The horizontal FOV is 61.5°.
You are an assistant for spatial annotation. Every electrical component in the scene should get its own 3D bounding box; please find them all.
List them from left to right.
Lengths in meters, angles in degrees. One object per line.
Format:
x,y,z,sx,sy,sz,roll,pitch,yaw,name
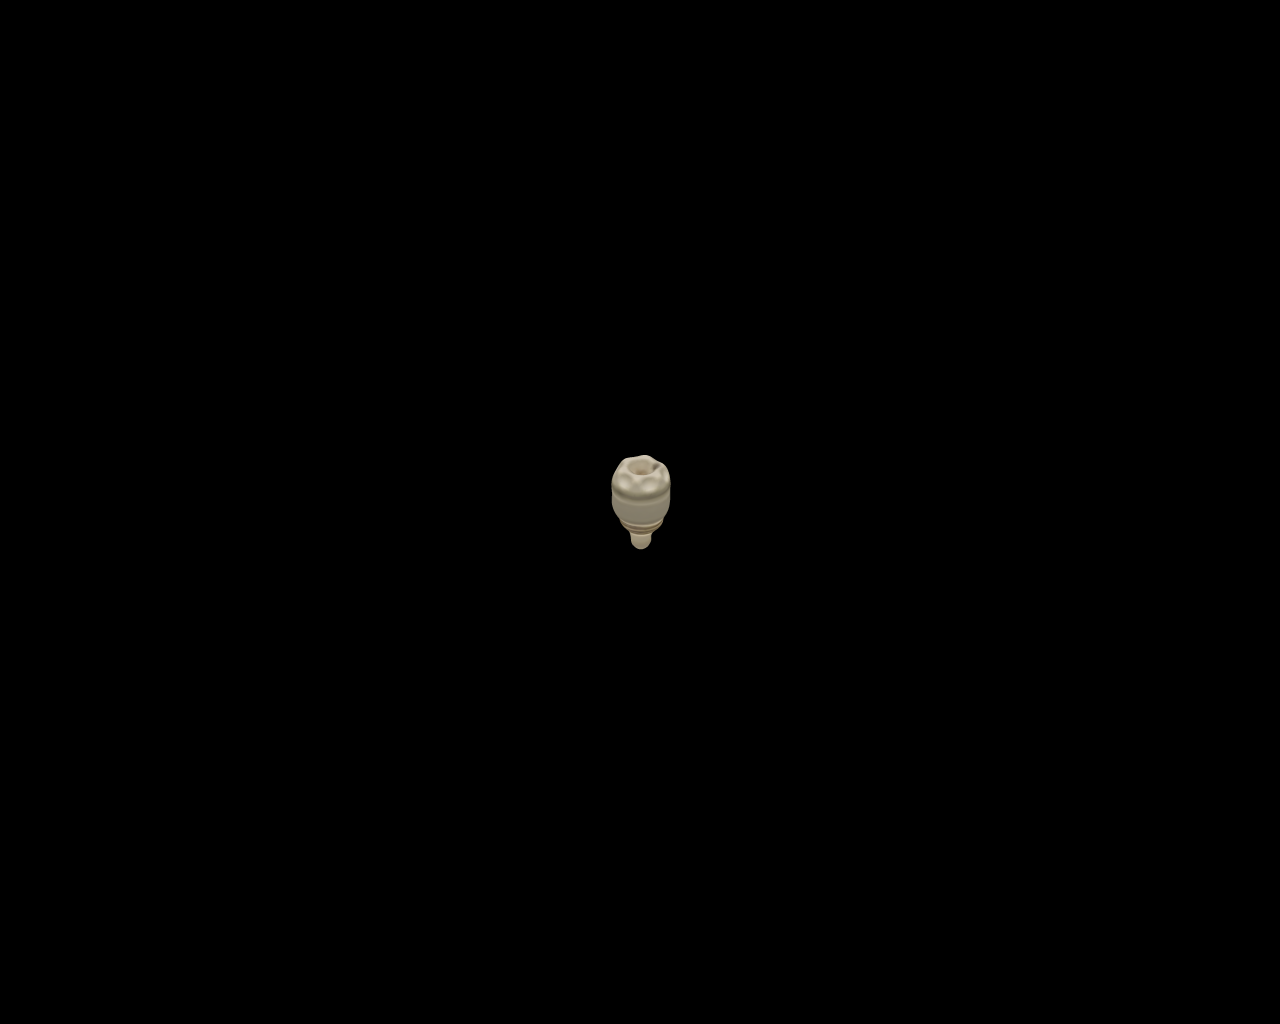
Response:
0.001,-0.003,0.650,0.035,0.061,0.035,0,36,0,electrical component
